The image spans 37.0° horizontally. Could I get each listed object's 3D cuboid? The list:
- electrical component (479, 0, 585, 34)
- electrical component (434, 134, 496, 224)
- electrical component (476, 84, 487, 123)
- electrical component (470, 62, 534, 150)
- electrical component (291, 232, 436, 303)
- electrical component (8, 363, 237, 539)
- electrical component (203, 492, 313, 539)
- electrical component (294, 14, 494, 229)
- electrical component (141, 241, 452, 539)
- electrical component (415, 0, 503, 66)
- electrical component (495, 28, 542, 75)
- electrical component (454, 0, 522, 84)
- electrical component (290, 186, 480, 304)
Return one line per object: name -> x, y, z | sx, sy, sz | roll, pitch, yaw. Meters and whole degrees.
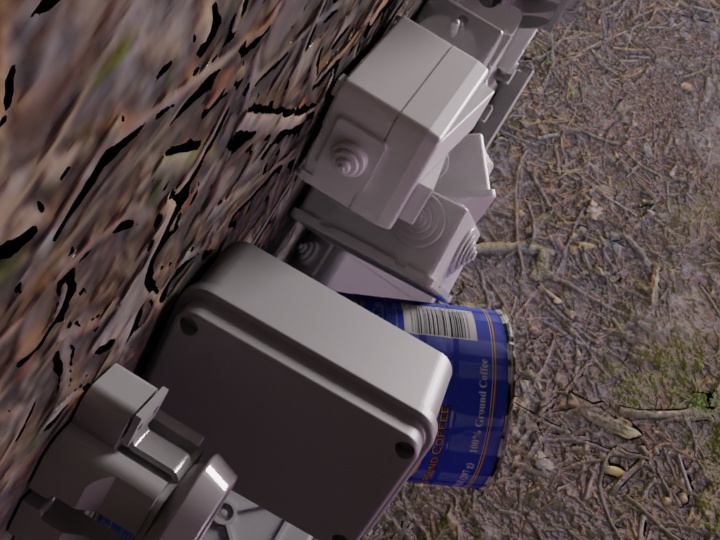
electrical component -> 0.114, -0.202, 0.708 | 0.121, 0.079, 0.063 | 25, 68, -88
electrical component -> 0.041, -0.059, 0.761 | 0.099, 0.100, 0.048 | 114, -29, -75
electrical component -> 0.059, -0.122, 0.767 | 0.078, 0.058, 0.057 | -59, -179, 15
electrical component -> 0.088, -0.148, 0.958 | 0.121, 0.079, 0.063 | -58, 156, -4
electrical component -> 0.000, 0.000, 0.733 | 0.061, 0.096, 0.062 | -58, -153, -5
electrical component -> -0.081, 0.080, 0.381 | 0.078, 0.057, 0.058 | -59, 178, 24
electrical component -> -0.089, 0.160, 0.662 | 0.108, 0.109, 0.056 | -57, 175, -39
electrical component -> 0.017, -0.066, 0.514 | 0.096, 0.061, 0.061 | -56, 177, -48
electrical component -> -0.029, 0.052, 0.442 | 0.078, 0.113, 0.057 | -60, -179, 33
electrical component -> 0.045, -0.119, 0.602 | 0.065, 0.047, 0.076 | -58, 178, -5
electrical component -> 0.118, -0.209, 0.829 | 0.096, 0.061, 0.061 | -57, 177, -42
electrical component -> 0.056, -0.128, 0.682 | 0.089, 0.050, 0.055 | -58, 178, -17
electrical component -> 0.018, -0.025, 0.608 | 0.048, 0.100, 0.100 | -62, 167, -1
